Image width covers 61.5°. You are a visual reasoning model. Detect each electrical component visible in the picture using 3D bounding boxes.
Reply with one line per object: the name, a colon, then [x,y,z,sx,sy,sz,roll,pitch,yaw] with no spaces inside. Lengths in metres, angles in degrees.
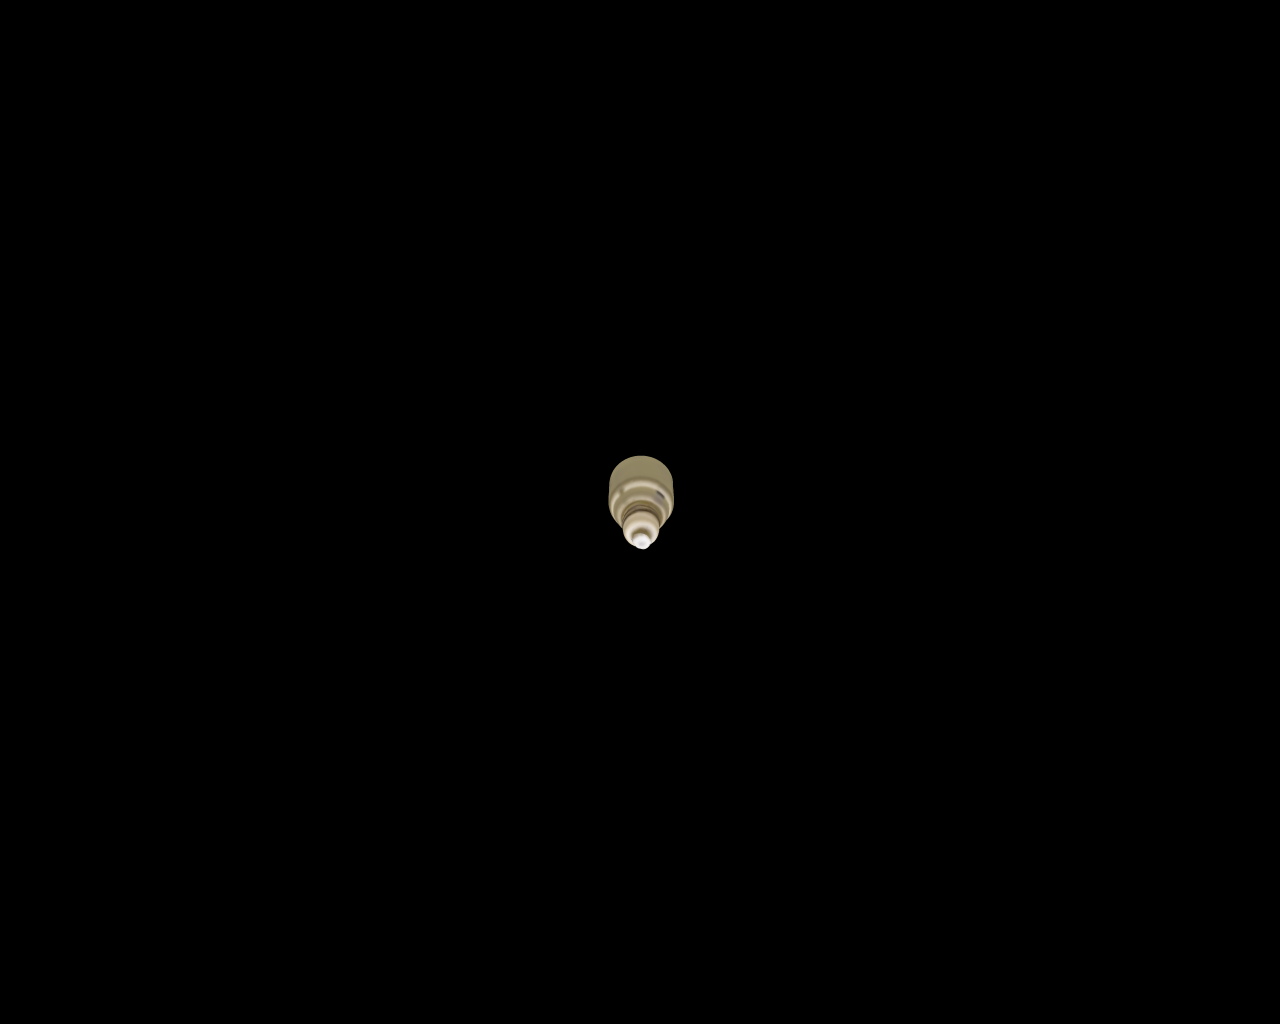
electrical component: [0.001,-0.003,0.650,0.040,0.040,0.078,0,33,0]
